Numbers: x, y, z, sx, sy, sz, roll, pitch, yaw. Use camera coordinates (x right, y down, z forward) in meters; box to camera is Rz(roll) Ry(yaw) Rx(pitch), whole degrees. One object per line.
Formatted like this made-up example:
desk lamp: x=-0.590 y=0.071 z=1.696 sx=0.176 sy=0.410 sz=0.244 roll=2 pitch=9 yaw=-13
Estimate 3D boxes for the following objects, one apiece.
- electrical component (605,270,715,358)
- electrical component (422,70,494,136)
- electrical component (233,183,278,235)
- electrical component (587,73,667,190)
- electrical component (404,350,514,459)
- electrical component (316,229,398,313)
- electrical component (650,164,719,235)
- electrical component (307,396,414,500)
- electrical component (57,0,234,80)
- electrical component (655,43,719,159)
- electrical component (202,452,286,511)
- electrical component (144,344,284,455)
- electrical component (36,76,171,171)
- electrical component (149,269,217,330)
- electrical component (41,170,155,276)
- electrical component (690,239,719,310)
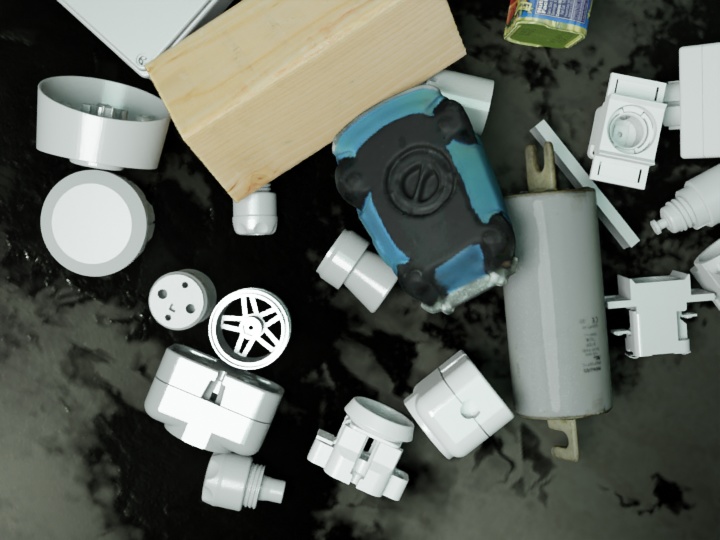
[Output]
electrical component: x=0.229 y=0.034 z=0.834 sx=0.081 sy=0.042 sz=0.063 roll=-5 pitch=96 yaw=1
electrical component: x=0.058 y=-0.133 z=0.827 sx=0.081 sy=0.043 sz=0.043 roll=13 pitch=92 yaw=0
electrical component: x=-0.082 y=-0.058 z=0.837 sx=0.035 sy=0.035 sz=0.061 roll=-1 pitch=89 yaw=1
electrical component: x=0.200 y=-0.104 z=0.817 sx=0.042 sy=0.064 sz=0.081 roll=12 pitch=92 yaw=0
electrical component: x=0.073 y=0.102 z=0.810 sx=0.059 sy=0.095 sz=0.053 roll=-39 pitch=91 yaw=2
electrical component: x=0.000 y=0.000 z=0.833 sx=0.055 sy=0.045 sz=0.045 roll=34 pitch=92 yaw=0
electrical component: x=0.262 y=-0.051 z=0.830 sx=0.078 sy=0.040 sz=0.040 roll=-28 pitch=92 yaw=2
electrical component: x=0.007 y=0.134 z=0.832 sx=0.078 sy=0.058 sz=0.057 roll=25 pitch=95 yaw=0
electrical component: x=-0.163 y=-0.218 z=0.820 sx=0.109 sy=0.056 sz=0.108 roll=42 pitch=92 yaw=-1
electrical component: x=0.254 y=-0.127 z=0.822 sx=0.076 sy=0.047 sz=0.083 roll=2 pitch=96 yaw=41
electrical component: x=-0.090 y=0.167 z=0.841 sx=0.062 sy=0.043 sz=0.043 roll=13 pitch=92 yaw=-2
electrical component: x=-0.114 y=0.103 z=0.833 sx=0.095 sy=0.053 sz=0.059 roll=23 pitch=92 yaw=0
electrical component: x=-0.193 y=-0.109 z=0.807 sx=0.099 sy=0.099 sz=0.064 roll=11 pitch=98 yaw=0
electrical component: x=-0.137 y=0.022 z=0.829 sx=0.045 sy=0.055 sz=0.045 roll=0 pitch=92 yaw=1
electrical component: x=-0.200 y=-0.037 z=0.828 sx=0.080 sy=0.051 sz=0.080 roll=0 pitch=96 yaw=2
electrical component: x=0.290 y=0.002 z=0.807 sx=0.050 sy=0.089 sz=0.055 roll=-37 pitch=91 yaw=2
